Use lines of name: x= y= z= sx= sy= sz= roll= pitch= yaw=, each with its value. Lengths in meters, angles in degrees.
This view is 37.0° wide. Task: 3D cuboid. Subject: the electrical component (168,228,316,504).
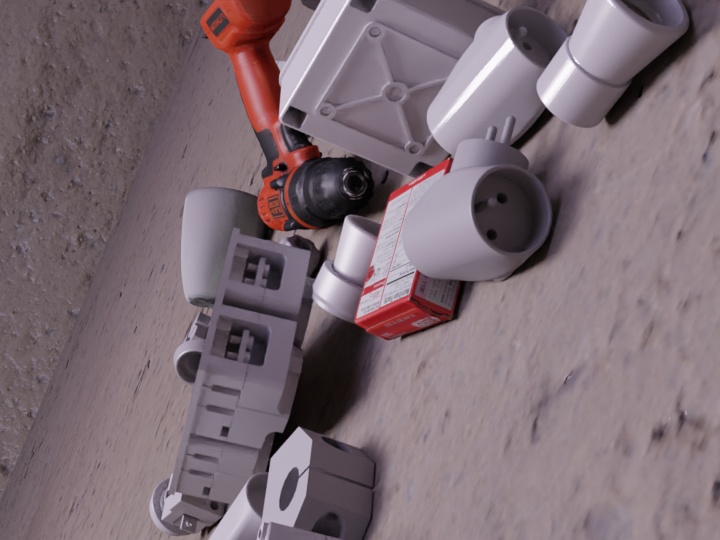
electrical component: x=-0.079 y=0.073 z=0.726 sx=0.186 sy=0.060 sz=0.105 roll=113 pitch=169 yaw=-53

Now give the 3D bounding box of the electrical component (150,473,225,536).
electrical component: x=-0.134 y=0.178 z=0.841 sx=0.055 sy=0.048 sz=0.066 roll=-42 pitch=29 yaw=38

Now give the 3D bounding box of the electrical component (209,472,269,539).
electrical component: x=-0.066 y=0.176 z=0.648 sx=0.077 sy=0.043 sz=0.079 roll=-57 pitch=21 yaw=29

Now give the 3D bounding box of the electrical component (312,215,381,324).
electrical component: x=0.000 y=0.000 z=0.664 sx=0.055 sy=0.045 sz=0.045 roll=-63 pitch=18 yaw=14

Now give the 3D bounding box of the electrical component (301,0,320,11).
electrical component: x=0.008 y=-0.222 z=0.838 sx=0.050 sy=0.089 sz=0.055 roll=-43 pitch=30 yaw=53

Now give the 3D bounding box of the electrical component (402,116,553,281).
electrical component: x=0.061 y=-0.038 z=0.531 sx=0.077 sy=0.044 sz=0.079 roll=-21 pitch=49 yaw=67

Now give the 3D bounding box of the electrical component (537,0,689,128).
electrical component: x=0.107 y=-0.095 z=0.473 sx=0.065 sy=0.044 sz=0.044 roll=123 pitch=160 yaw=-44

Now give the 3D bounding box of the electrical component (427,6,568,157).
electrical component: x=0.076 y=-0.109 z=0.575 sx=0.077 sy=0.043 sz=0.079 roll=-47 pitch=20 yaw=47

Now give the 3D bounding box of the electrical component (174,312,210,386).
electrical component: x=-0.147 y=0.077 z=1.003 sx=0.066 sy=0.048 sz=0.055 roll=-59 pitch=12 yaw=25

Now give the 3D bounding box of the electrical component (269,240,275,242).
electrical component: x=-0.077 y=-0.005 z=0.905 sx=0.078 sy=0.040 sz=0.040 roll=-10 pitch=59 yaw=70

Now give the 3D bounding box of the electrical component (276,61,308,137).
electrical component: x=-0.066 y=-0.166 z=1.047 sx=0.059 sy=0.054 sz=0.095 roll=-66 pitch=17 yaw=5

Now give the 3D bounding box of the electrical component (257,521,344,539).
electrical component: x=-0.035 y=0.178 z=0.535 sx=0.096 sy=0.061 sz=0.061 roll=119 pitch=163 yaw=-47

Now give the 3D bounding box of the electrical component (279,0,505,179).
electrical component: x=0.021 y=-0.122 z=0.647 sx=0.108 sy=0.109 sz=0.056 roll=-54 pitch=25 yaw=38

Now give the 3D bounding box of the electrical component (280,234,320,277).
electrical component: x=-0.057 y=0.004 z=0.846 sx=0.035 sy=0.035 sz=0.061 roll=-95 pitch=30 yaw=-56
